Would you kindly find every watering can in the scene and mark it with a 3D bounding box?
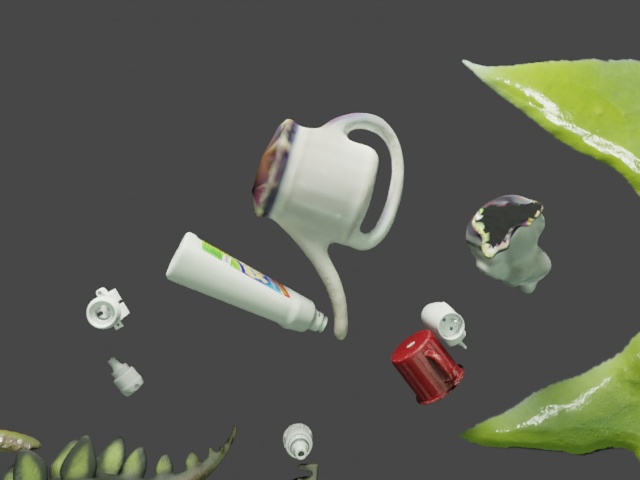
[{"bbox_3d":[0.002,-0.039,0.783,0.224,0.103,0.349,18,84,-7],"label":"watering can"}]

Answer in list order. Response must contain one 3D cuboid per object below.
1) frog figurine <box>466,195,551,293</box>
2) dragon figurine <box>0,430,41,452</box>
[{"bbox_3d":[0.319,0.008,0.851,0.138,0.124,0.157,-56,134,-11],"label":"frog figurine"},{"bbox_3d":[-0.605,0.280,0.642,0.410,0.242,0.122,3,88,-6],"label":"dragon figurine"}]
